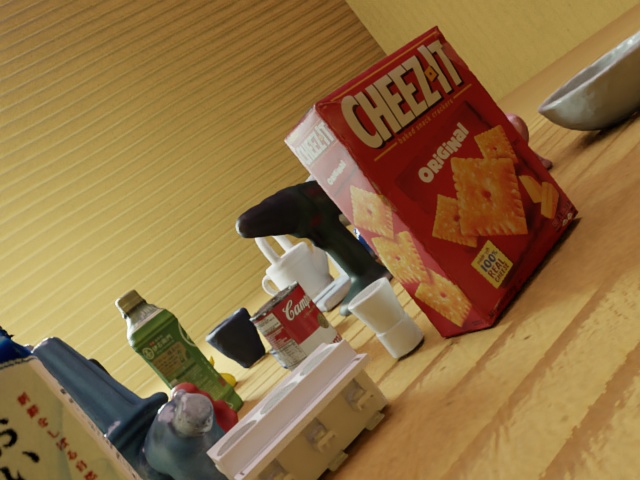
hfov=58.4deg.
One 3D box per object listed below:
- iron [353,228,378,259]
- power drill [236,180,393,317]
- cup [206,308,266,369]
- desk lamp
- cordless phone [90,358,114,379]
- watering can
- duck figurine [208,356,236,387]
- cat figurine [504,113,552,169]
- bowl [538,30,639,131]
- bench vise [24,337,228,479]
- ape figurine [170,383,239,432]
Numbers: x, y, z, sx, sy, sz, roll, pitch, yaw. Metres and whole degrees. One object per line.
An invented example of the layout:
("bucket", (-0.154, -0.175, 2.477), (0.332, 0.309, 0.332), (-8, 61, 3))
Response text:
("iron", (0.145, -0.080, 1.135), (0.258, 0.141, 0.118), (-38, 3, -1))
("power drill", (0.008, 0.003, 0.847), (0.075, 0.208, 0.230), (-35, 4, 42))
("cup", (-0.147, 0.185, 1.050), (0.092, 0.095, 0.117), (-39, 3, -11))
("desk lamp", (0.008, -0.011, 1.029), (0.203, 0.213, 0.117), (-40, 3, -24))
("cordless phone", (-0.262, 0.238, 0.747), (0.094, 0.185, 0.147), (-39, 3, -19))
("watering can", (-0.052, 0.042, 1.132), (0.173, 0.194, 0.101), (-38, 3, 4))
("duck figurine", (-0.206, 0.243, 0.972), (0.105, 0.086, 0.077), (-39, 3, -15))
("cat figurine", (0.257, -0.133, 0.789), (0.067, 0.118, 0.128), (-38, 3, 13))
("bowl", (0.369, -0.190, 0.725), (0.167, 0.075, 0.167), (-38, 3, 3))
("bench vise", (-0.168, 0.156, 0.513), (0.207, 0.220, 0.122), (-37, 3, 21))
("ape figurine", (-0.135, 0.203, 0.650), (0.076, 0.092, 0.078), (-36, 4, 37))
